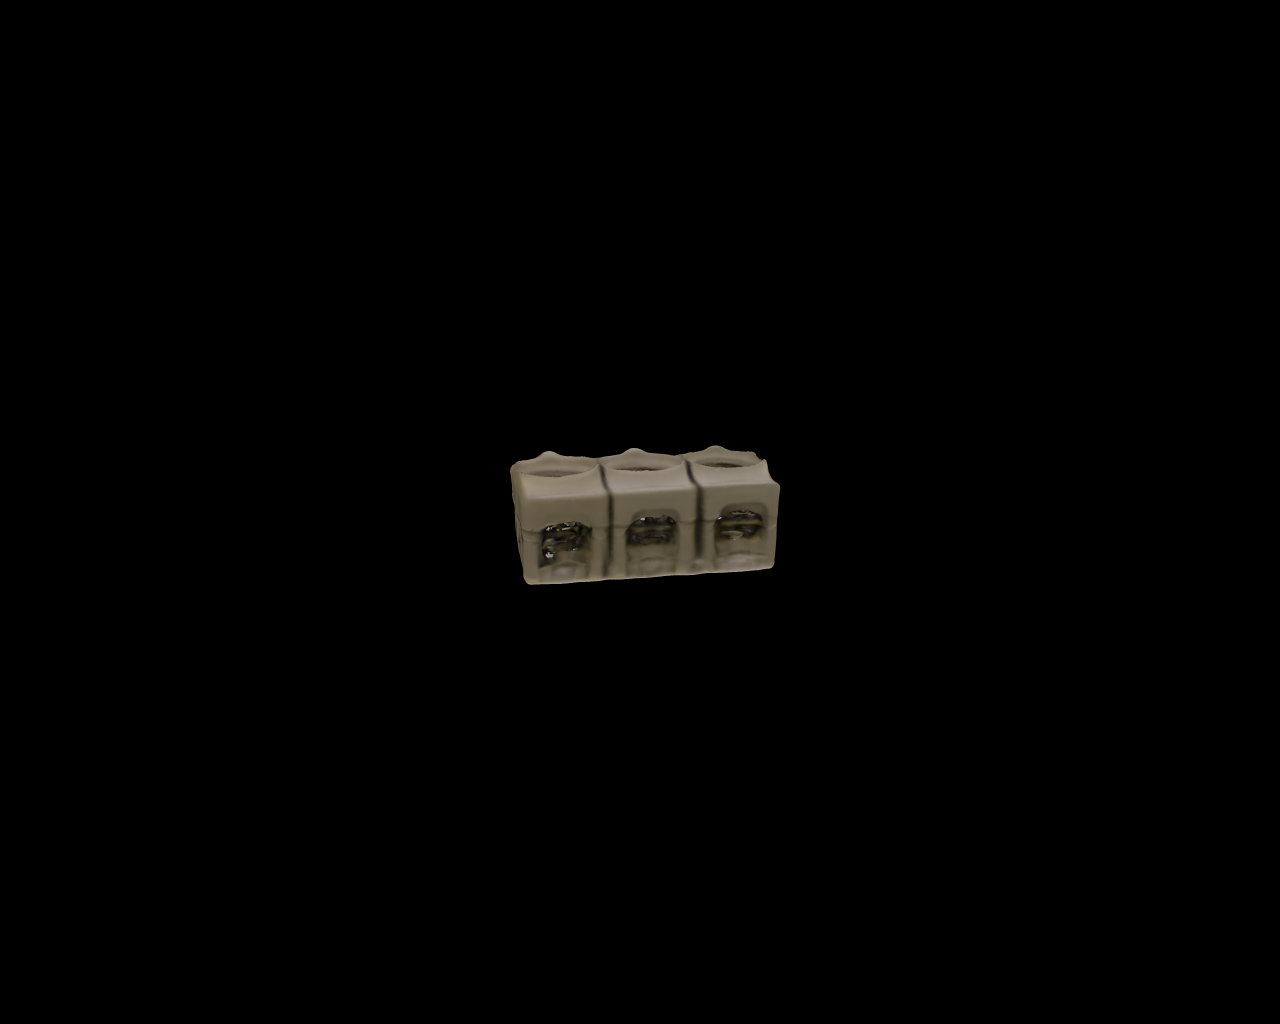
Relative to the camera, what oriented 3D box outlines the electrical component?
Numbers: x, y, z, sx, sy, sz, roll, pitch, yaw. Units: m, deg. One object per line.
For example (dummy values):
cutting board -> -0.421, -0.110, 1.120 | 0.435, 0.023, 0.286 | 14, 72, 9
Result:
electrical component -> 0.001, -0.003, 0.650 | 0.150, 0.061, 0.089 | -3, 16, -9
